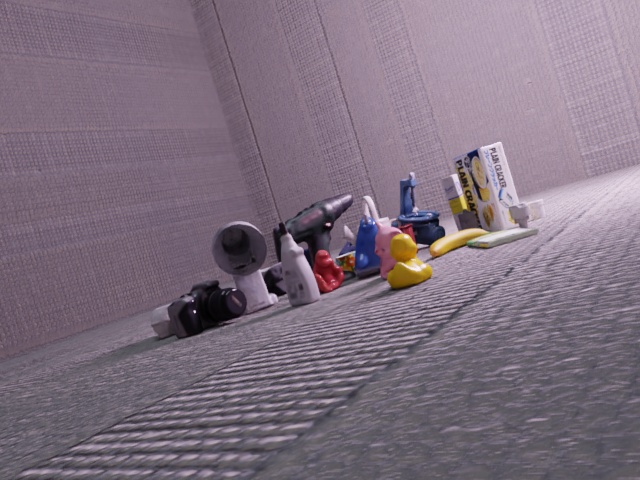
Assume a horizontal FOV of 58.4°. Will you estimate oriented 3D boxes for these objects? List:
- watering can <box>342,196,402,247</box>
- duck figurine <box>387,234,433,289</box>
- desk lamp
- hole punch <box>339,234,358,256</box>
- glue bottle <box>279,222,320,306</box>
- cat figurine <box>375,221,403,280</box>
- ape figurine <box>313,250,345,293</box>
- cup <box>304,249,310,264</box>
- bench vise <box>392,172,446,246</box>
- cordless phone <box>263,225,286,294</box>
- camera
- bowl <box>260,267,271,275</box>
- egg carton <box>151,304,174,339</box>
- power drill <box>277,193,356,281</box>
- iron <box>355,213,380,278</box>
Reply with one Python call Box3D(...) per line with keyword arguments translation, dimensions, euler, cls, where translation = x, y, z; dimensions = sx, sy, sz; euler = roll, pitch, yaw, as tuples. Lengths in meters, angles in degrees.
Box3D(translation=(0.150, -0.032, 1.669), dimensions=(0.173, 0.194, 0.100), euler=(-17, 1, -30), cls="watering can")
Box3D(translation=(0.145, 0.033, 0.980), dimensions=(0.077, 0.086, 0.105), euler=(-17, 1, 24), cls="duck figurine")
Box3D(translation=(-0.179, 0.062, 1.329), dimensions=(0.118, 0.213, 0.203), euler=(-17, 1, -12), cls="desk lamp")
Box3D(translation=(0.120, 0.030, 1.809), dimensions=(0.108, 0.091, 0.101), euler=(-16, 1, 40), cls="hole punch")
Box3D(translation=(-0.053, 0.046, 1.163), dimensions=(0.037, 0.173, 0.078), euler=(-18, 1, -40), cls="glue bottle")
Box3D(translation=(0.141, 0.016, 1.165), dimensions=(0.067, 0.118, 0.128), euler=(-17, 1, 0), cls="cat figurine")
Box3D(translation=(0.012, 0.068, 1.272), dimensions=(0.078, 0.092, 0.076), euler=(-17, 1, -14), cls="ape figurine")
Box3D(translation=(-0.006, 0.066, 1.849), dimensions=(0.091, 0.095, 0.118), euler=(-17, 1, 22), cls="cup")
Box3D(translation=(0.252, -0.077, 1.682), dimensions=(0.206, 0.220, 0.122), euler=(-17, 1, 35), cls="bench vise")
Box3D(translation=(-0.117, 0.056, 1.576), dimensions=(0.094, 0.185, 0.148), euler=(-16, 1, 35), cls="cordless phone")
Box3D(translation=(-0.238, 0.140, 1.247), dimensions=(0.136, 0.101, 0.144), euler=(-16, 1, 41), cls="camera")
Box3D(translation=(-0.132, 0.117, 1.709), dimensions=(0.167, 0.075, 0.167), euler=(-17, 1, 0), cls="bowl")
Box3D(translation=(-0.355, 0.191, 1.396), dimensions=(0.107, 0.069, 0.150), euler=(-17, 1, -13), cls="egg carton")
Box3D(translation=(0.013, 0.005, 1.416), dimensions=(0.230, 0.208, 0.075), euler=(-17, 1, -32), cls="power drill")
Box3D(translation=(0.127, 0.005, 1.395), dimensions=(0.118, 0.141, 0.258), euler=(-17, 1, 3), cls="iron")
